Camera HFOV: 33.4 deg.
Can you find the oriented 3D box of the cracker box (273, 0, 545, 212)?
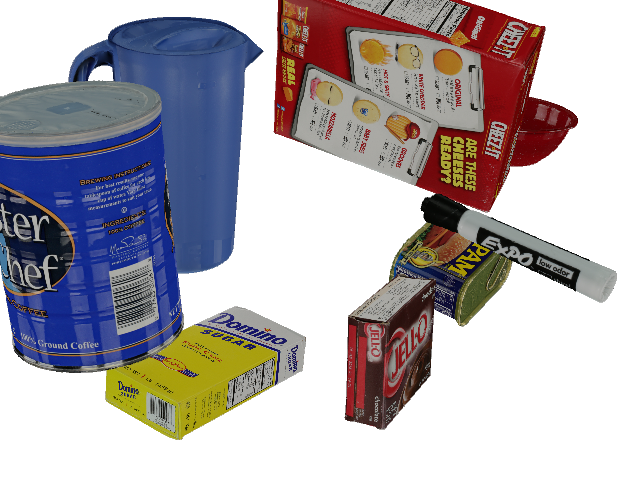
[{"bbox_3d":[0.069,-0.135,0.916,0.214,0.164,0.072,21,50,14],"label":"cracker box"}]

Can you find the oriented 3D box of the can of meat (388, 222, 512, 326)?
[{"bbox_3d":[0.128,0.025,1.047,0.084,0.057,0.101,26,45,27],"label":"can of meat"}]

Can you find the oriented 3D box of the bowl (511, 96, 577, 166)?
[{"bbox_3d":[0.213,-0.126,1.238,0.162,0.055,0.162,4,23,-2],"label":"bowl"}]

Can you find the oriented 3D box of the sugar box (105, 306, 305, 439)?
[{"bbox_3d":[-0.103,0.117,0.991,0.093,0.048,0.175,22,30,31],"label":"sugar box"}]

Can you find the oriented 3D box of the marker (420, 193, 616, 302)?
[{"bbox_3d":[0.109,0.002,0.604,0.121,0.020,0.020,27,14,30],"label":"marker"}]

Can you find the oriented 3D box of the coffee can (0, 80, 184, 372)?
[{"bbox_3d":[-0.135,-0.010,0.611,0.103,0.140,0.103,-3,24,1],"label":"coffee can"}]

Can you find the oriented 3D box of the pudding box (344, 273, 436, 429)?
[{"bbox_3d":[0.057,0.086,0.855,0.039,0.090,0.113,10,20,21],"label":"pudding box"}]

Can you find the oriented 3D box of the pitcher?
[{"bbox_3d":[-0.150,-0.093,1.064,0.149,0.243,0.144,13,28,20],"label":"pitcher"}]
